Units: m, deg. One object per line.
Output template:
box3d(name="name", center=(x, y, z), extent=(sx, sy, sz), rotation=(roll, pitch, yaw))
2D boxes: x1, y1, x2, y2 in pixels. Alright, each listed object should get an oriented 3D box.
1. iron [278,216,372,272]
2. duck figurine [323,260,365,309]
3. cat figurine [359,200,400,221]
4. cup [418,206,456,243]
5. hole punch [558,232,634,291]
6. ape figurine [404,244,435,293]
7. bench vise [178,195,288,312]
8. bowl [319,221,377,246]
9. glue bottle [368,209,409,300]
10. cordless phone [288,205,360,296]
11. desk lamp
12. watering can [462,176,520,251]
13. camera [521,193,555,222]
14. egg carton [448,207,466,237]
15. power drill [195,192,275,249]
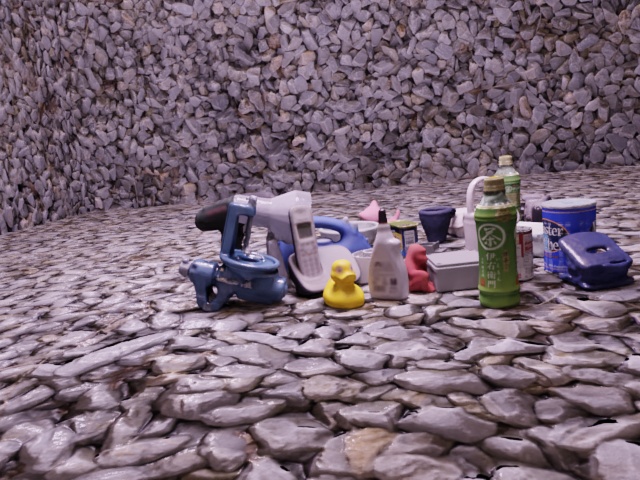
box3d(name="iron", center=(0.013, 0.005, 1.367), extent=(0.258, 0.141, 0.118), rotation=(-5, 10, 2))
box3d(name="duck figurine", center=(0.042, 0.079, 1.095), extent=(0.078, 0.086, 0.104), rotation=(-10, 11, -21))
box3d(name="cat figurine", center=(0.179, -0.059, 1.697), extent=(0.127, 0.118, 0.067), rotation=(-6, 10, 1))
box3d(name="cup", center=(0.329, -0.041, 1.579), extent=(0.118, 0.095, 0.091), rotation=(-12, 12, -29))
box3d(name="hole punch", center=(0.508, 0.036, 1.054), extent=(0.109, 0.091, 0.101), rotation=(-8, 10, -10))
box3d(name="ape figurine", center=(0.192, 0.054, 1.132), extent=(0.076, 0.092, 0.078), rotation=(0, 12, 30))
box3d(name="bench vise", center=(-0.176, 0.028, 1.123), extent=(0.207, 0.220, 0.121), rotation=(-8, 10, -12))
box3d(name="bowl", center=(0.082, -0.003, 1.560), extent=(0.167, 0.075, 0.167), rotation=(-6, 10, 1))
box3d(name="glue bottle", center=(0.126, 0.027, 1.089), extent=(0.077, 0.173, 0.037), rotation=(1, 12, 34))
box3d(name="cordless phone", center=(0.003, 0.015, 1.193), extent=(0.148, 0.185, 0.093), rotation=(-12, 12, -31))
box3d(name="desk lamp", center=(-0.112, 0.000, 1.257), extent=(0.203, 0.213, 0.117), rotation=(-8, 10, -10))
box3d(name="watering can", center=(0.382, -0.047, 1.296), extent=(0.101, 0.194, 0.172), rotation=(-15, 14, -42))
box3d(name="camera", center=(0.599, -0.085, 1.653), extent=(0.136, 0.101, 0.143), rotation=(1, 12, 32))
box3d(name="egg carton", center=(0.410, -0.053, 1.668), extent=(0.107, 0.069, 0.150), rotation=(-8, 10, -13))
box3d(name="power drill", center=(-0.192, -0.008, 1.366), extent=(0.228, 0.208, 0.076), rotation=(0, 12, 28))
